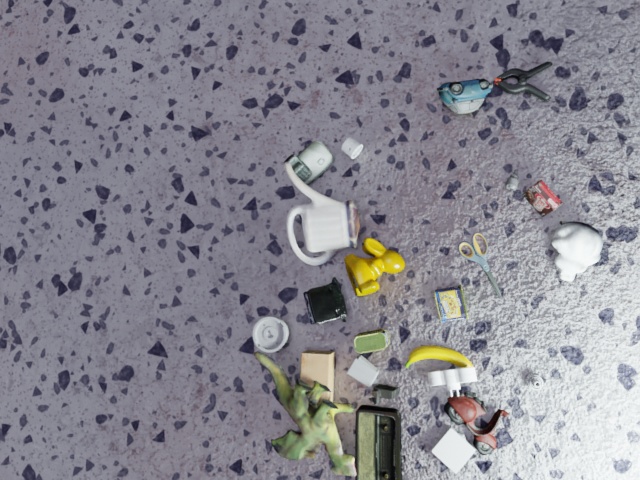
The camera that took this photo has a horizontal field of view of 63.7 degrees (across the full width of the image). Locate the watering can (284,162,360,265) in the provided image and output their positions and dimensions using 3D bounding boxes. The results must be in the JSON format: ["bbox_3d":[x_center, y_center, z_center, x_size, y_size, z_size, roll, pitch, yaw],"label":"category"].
[{"bbox_3d":[0.005,-0.079,1.562,0.224,0.106,0.341,-6,114,1],"label":"watering can"}]

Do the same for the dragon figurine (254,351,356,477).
[{"bbox_3d":[-0.060,0.513,1.453,0.412,0.122,0.241,30,97,14],"label":"dragon figurine"}]

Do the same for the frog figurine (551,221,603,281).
[{"bbox_3d":[0.713,0.032,1.451,0.137,0.122,0.161,31,78,-6],"label":"frog figurine"}]
